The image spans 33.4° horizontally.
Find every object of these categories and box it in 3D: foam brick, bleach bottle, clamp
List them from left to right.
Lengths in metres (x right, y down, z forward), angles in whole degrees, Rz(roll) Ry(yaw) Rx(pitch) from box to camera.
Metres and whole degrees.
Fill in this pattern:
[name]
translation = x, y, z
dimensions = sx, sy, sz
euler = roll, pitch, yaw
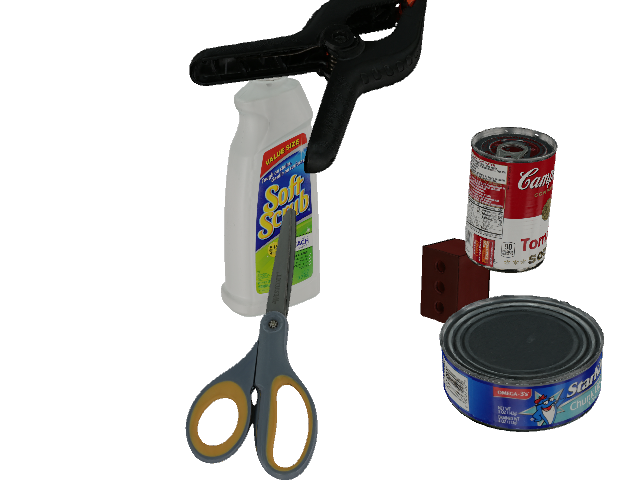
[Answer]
[bleach bottle]
translation = -0.053, -0.056, 1.038
dimensions = 0.102, 0.251, 0.068
euler = -16, 28, -26
[clamp]
translation = 0.014, -0.112, 0.698
dimensions = 0.171, 0.120, 0.039
euler = -30, -23, -20
[foam brick]
translation = 0.139, 0.043, 1.095
dimensions = 0.051, 0.078, 0.053
euler = -14, 20, -40

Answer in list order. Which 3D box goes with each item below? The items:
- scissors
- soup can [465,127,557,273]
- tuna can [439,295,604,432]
[scissors]
translation = -0.050, 0.070, 0.732
dimensions = 0.096, 0.202, 0.016
euler = -11, -32, 1
[soup can]
translation = 0.154, -0.033, 0.871
dimensions = 0.068, 0.102, 0.068
euler = 0, 27, 0
[tuna can]
translation = 0.108, 0.065, 0.573
dimensions = 0.086, 0.034, 0.086
euler = -5, 27, 2
